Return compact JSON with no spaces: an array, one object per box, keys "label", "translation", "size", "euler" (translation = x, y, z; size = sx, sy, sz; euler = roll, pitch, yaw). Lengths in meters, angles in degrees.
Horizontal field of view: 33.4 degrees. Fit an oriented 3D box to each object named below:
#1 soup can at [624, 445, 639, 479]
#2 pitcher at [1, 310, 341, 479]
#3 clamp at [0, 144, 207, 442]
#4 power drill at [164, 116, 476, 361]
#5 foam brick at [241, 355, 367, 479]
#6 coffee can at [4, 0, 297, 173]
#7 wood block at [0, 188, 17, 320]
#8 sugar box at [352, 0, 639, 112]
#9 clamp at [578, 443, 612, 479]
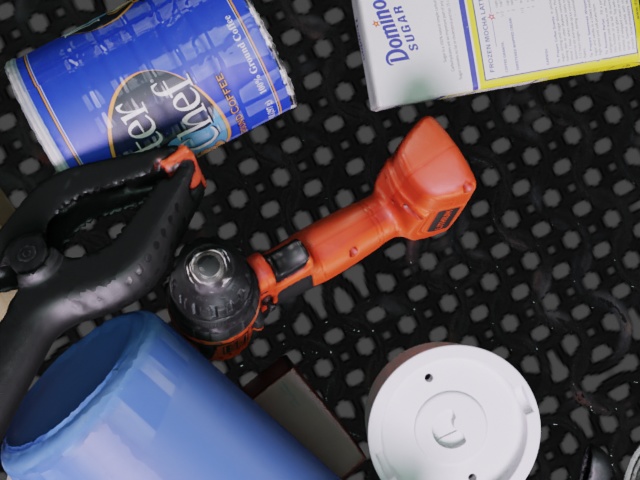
[{"label":"soup can","translation":[0.259,0.174,0.700],"size":[0.102,0.068,0.068],"euler":[18,91,-6]},{"label":"pitcher","translation":[-0.059,0.161,0.580],"size":[0.242,0.145,0.149],"euler":[48,60,-20]},{"label":"clamp","translation":[-0.143,0.026,0.546],"size":[0.210,0.036,0.165],"euler":[-31,55,-10]},{"label":"power drill","translation":[-0.004,0.001,0.618],"size":[0.187,0.184,0.057],"euler":[-29,81,-11]},{"label":"foam brick","translation":[-0.016,0.121,0.679],"size":[0.053,0.051,0.078],"euler":[-38,95,-4]},{"label":"coffee can","translation":[-0.099,-0.092,0.635],"size":[0.140,0.103,0.103],"euler":[-29,95,-4]},{"label":"wood block","translation":[-0.245,-0.024,0.630],"size":[0.090,0.091,0.206],"euler":[-34,96,-3]},{"label":"sugar box","translation":[0.112,-0.143,0.682],"size":[0.176,0.048,0.093],"euler":[-10,94,-1]},{"label":"clamp","translation":[0.165,0.219,0.704],"size":[0.120,0.039,0.171],"euler":[-30,98,15]}]
